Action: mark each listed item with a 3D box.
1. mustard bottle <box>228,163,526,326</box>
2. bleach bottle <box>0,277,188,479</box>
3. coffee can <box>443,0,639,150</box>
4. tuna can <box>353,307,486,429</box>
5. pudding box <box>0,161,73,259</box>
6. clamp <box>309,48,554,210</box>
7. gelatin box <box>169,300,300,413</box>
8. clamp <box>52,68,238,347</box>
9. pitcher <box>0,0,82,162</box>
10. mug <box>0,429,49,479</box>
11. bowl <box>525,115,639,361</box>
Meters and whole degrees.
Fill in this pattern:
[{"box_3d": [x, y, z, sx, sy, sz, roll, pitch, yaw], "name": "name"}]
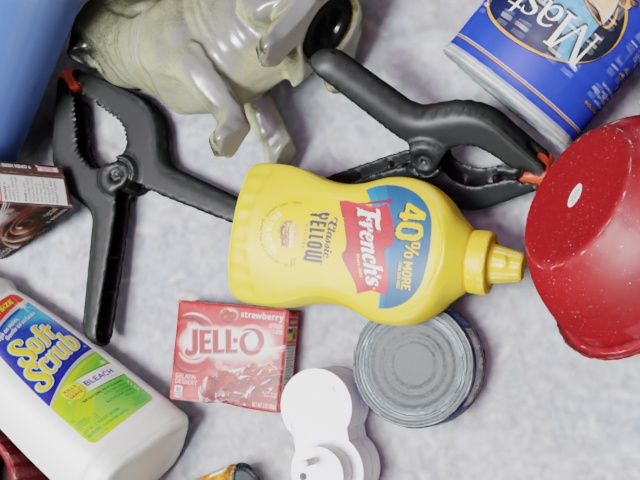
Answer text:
[{"box_3d": [0.038, 0.006, 0.696, 0.192, 0.058, 0.096, 7, 83, 21], "name": "mustard bottle"}, {"box_3d": [-0.221, 0.096, 0.790, 0.251, 0.102, 0.068, 34, 128, 20], "name": "bleach bottle"}, {"box_3d": [0.160, -0.142, 0.665, 0.103, 0.102, 0.140, 42, 100, 18], "name": "coffee can"}, {"box_3d": [0.066, 0.084, 0.719, 0.086, 0.033, 0.086, -2, 85, 20], "name": "tuna can"}, {"box_3d": [-0.254, -0.021, 0.798, 0.114, 0.089, 0.039, -31, 68, 39], "name": "pudding box"}, {"box_3d": [0.066, -0.054, 0.717, 0.171, 0.039, 0.120, 20, 137, 9], "name": "clamp"}, {"box_3d": [-0.062, 0.083, 0.769, 0.089, 0.030, 0.073, 5, 87, 20], "name": "gelatin box"}, {"box_3d": [-0.151, -0.036, 0.805, 0.164, 0.036, 0.210, -39, 72, 7], "name": "clamp"}, {"box_3d": [-0.251, -0.148, 0.753, 0.145, 0.149, 0.243, -98, 29, -44], "name": "pitcher"}, {"box_3d": [-0.250, 0.175, 0.804, 0.117, 0.081, 0.093, 44, 101, 18], "name": "mug"}, {"box_3d": [0.170, -0.014, 0.623, 0.055, 0.162, 0.162, 26, 96, -19], "name": "bowl"}]
